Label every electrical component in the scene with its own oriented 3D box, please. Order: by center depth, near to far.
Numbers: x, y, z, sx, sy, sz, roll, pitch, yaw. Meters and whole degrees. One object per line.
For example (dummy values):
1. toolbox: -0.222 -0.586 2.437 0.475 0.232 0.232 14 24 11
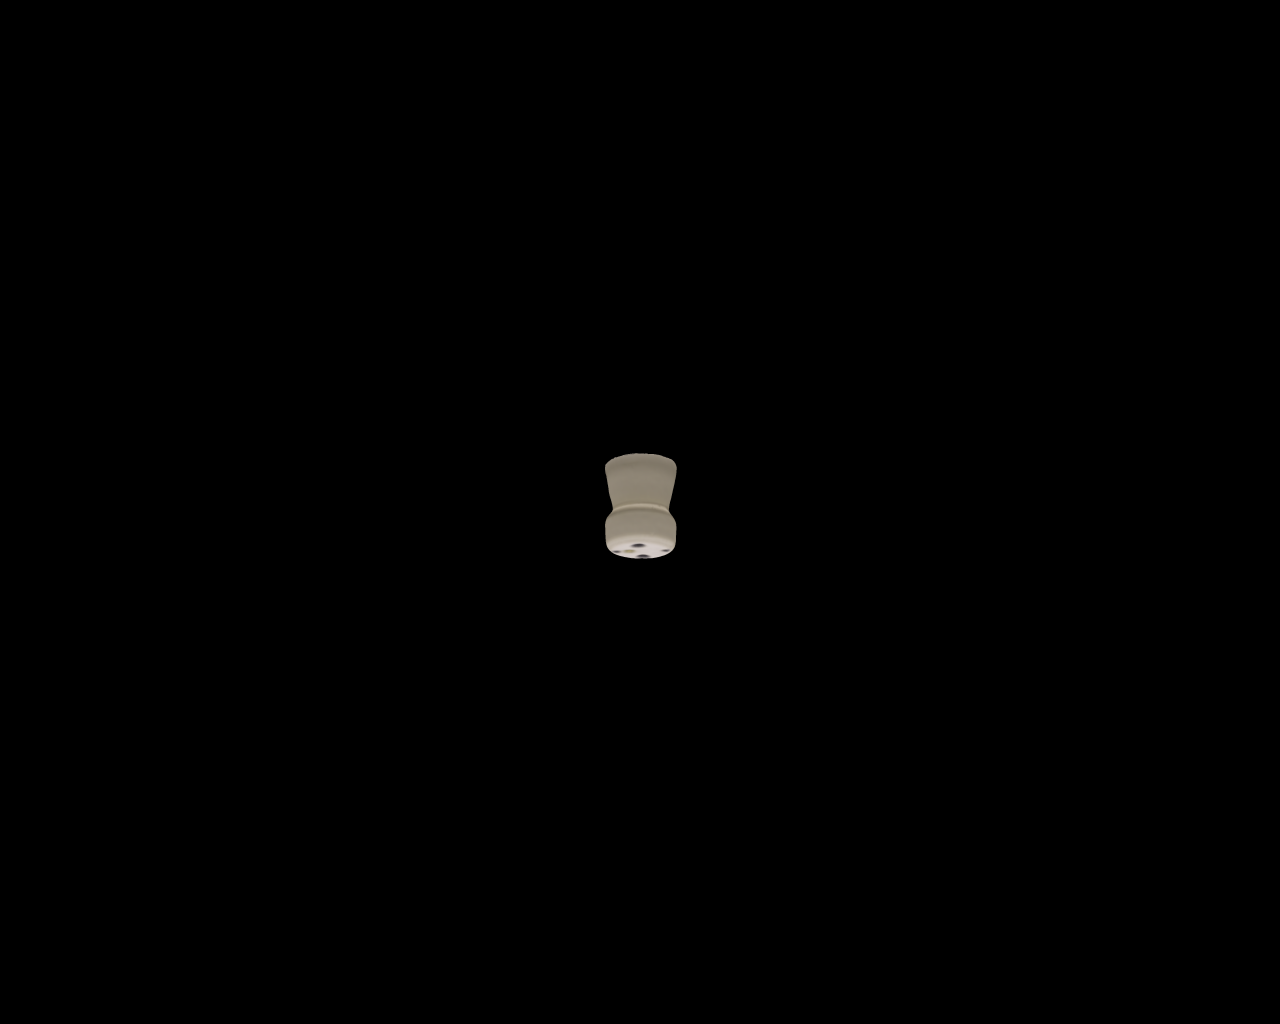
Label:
1. electrical component: 0.001 -0.003 0.650 0.045 0.055 0.044 0 -18 0
